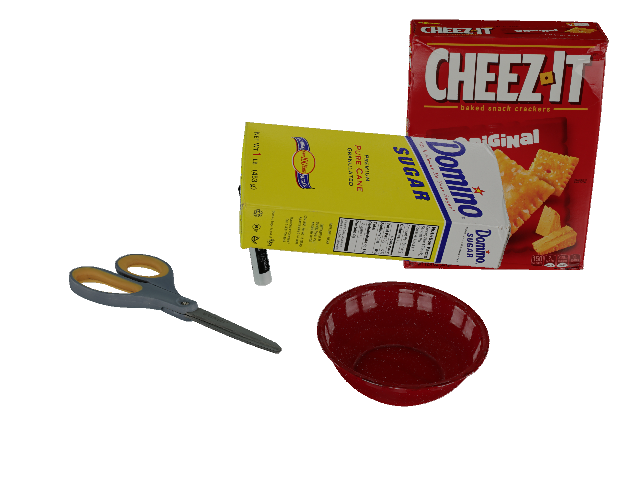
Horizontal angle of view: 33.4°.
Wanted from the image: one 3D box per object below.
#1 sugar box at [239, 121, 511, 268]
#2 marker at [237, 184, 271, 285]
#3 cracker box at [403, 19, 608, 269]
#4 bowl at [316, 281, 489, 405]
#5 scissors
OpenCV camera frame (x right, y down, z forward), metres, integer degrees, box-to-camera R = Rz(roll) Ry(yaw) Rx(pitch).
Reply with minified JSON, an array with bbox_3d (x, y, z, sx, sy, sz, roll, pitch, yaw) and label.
[{"bbox_3d":[0.034,-0.032,0.722,0.176,0.048,0.093,2,43,-4],"label":"sugar box"},{"bbox_3d":[-0.068,-0.008,1.109,0.020,0.121,0.020,-6,31,3],"label":"marker"},{"bbox_3d":[0.156,-0.080,0.936,0.164,0.214,0.072,1,24,3],"label":"cracker box"},{"bbox_3d":[0.076,0.106,1.011,0.162,0.055,0.162,2,34,-1],"label":"bowl"},{"bbox_3d":[-0.110,0.047,0.885,0.202,0.016,0.096,13,24,15],"label":"scissors"}]
